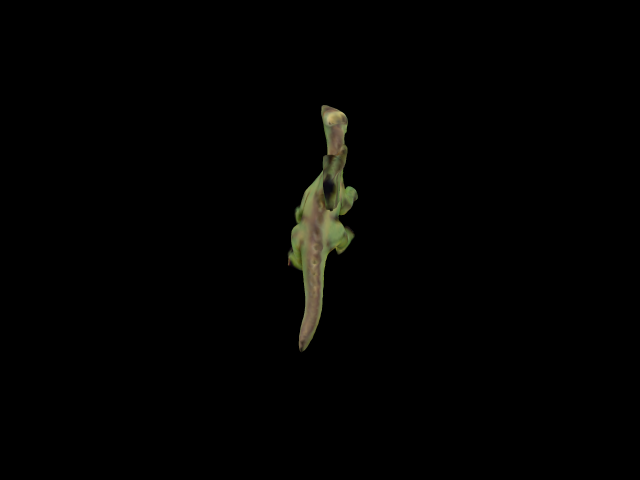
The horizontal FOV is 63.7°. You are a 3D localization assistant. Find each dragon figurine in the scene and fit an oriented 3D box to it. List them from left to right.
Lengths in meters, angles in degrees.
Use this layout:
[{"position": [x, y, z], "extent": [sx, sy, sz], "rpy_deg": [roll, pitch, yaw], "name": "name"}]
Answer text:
[{"position": [0.003, -0.043, 0.850], "extent": [0.122, 0.419, 0.238], "rpy_deg": [4, -27, 2], "name": "dragon figurine"}]
